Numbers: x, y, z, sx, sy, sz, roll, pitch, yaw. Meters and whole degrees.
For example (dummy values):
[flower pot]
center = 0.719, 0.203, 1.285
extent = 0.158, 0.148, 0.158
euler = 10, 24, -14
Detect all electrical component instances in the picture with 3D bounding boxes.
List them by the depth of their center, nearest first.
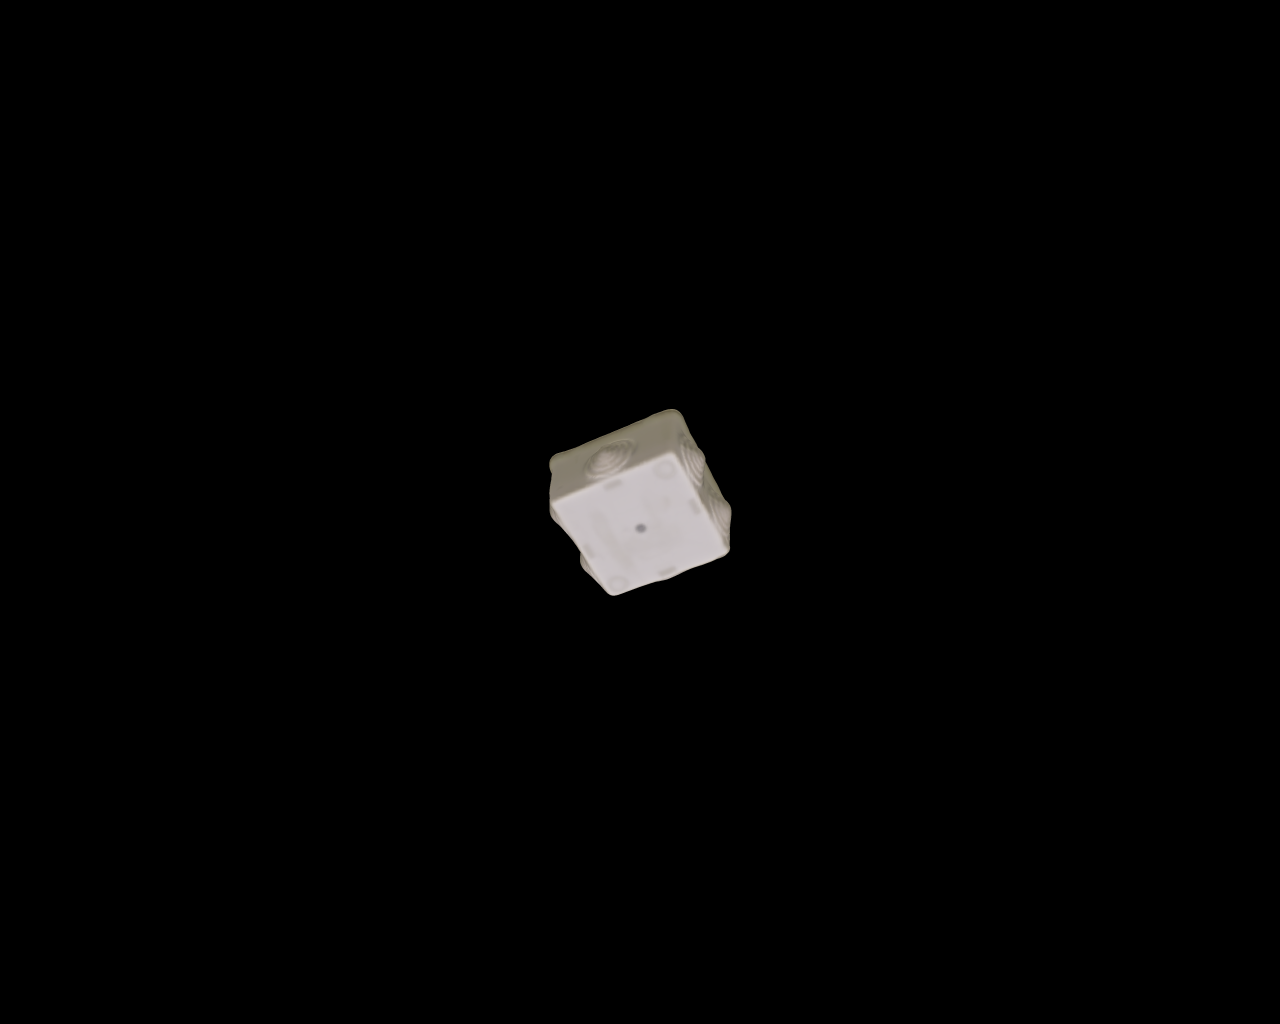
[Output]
[electrical component]
center = 0.001, -0.003, 0.650
extent = 0.100, 0.099, 0.048
euler = -21, 32, 14
